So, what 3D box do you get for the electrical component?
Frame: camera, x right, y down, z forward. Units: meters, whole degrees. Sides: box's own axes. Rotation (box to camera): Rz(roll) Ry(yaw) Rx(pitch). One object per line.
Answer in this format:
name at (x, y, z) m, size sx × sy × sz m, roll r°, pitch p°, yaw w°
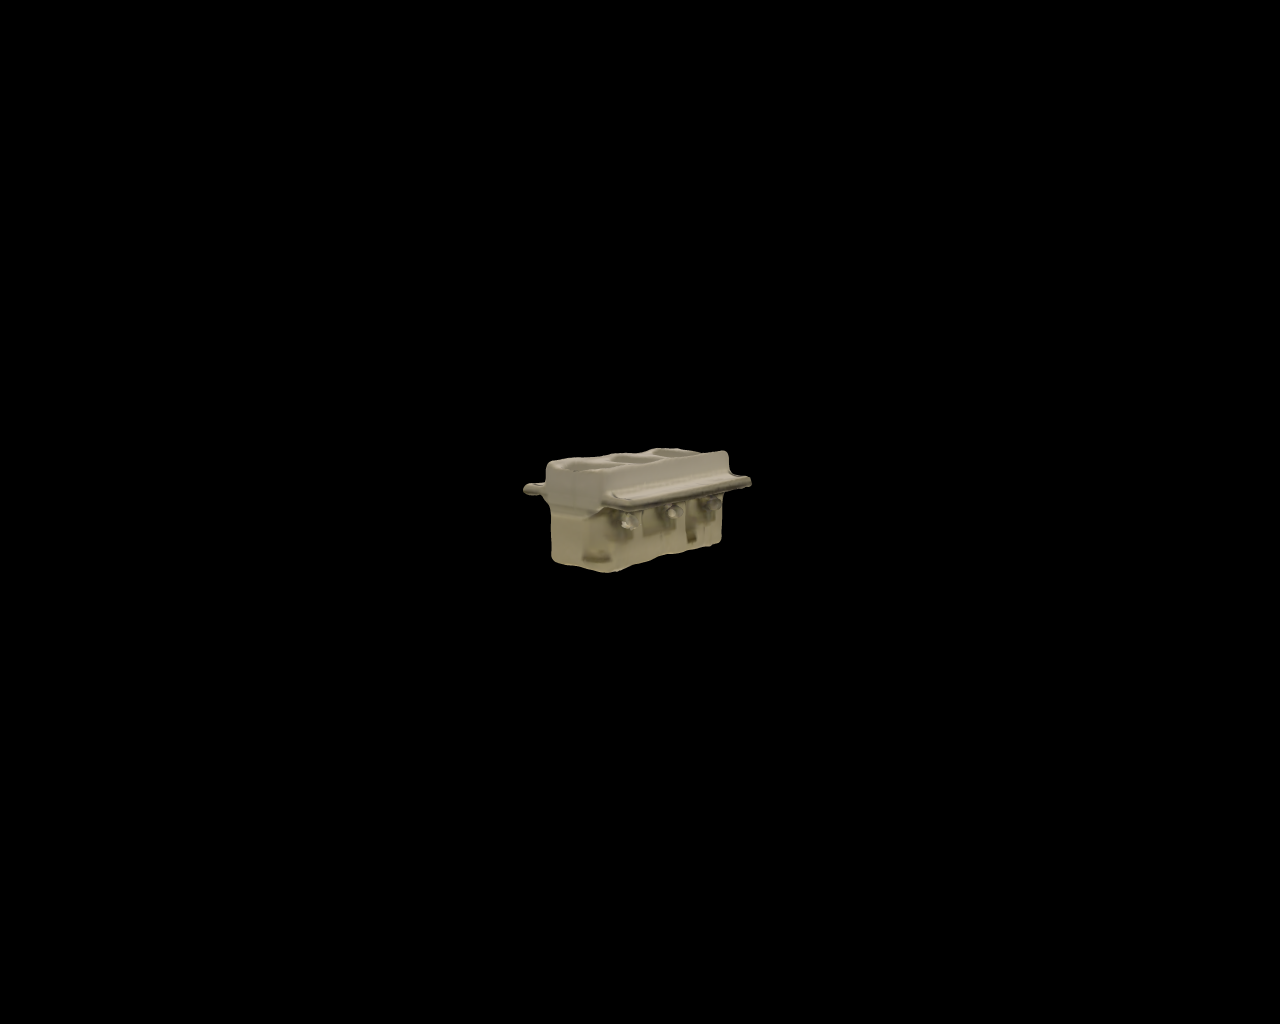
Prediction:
electrical component at (0.001, -0.003, 0.650) m, size 0.079 × 0.063 × 0.121 m, roll 7°, pitch 12°, yaw 39°
